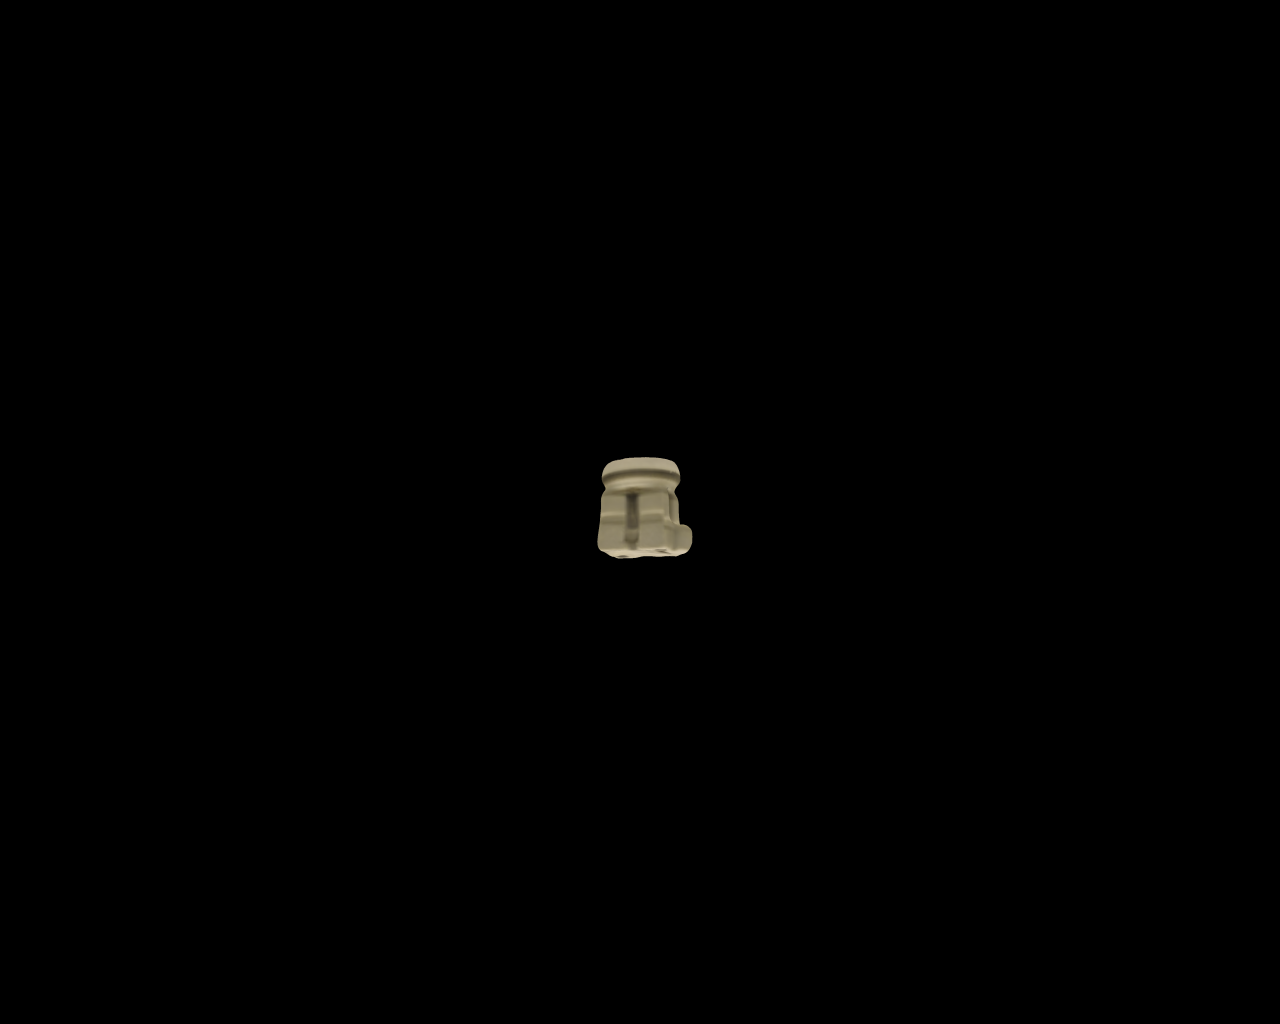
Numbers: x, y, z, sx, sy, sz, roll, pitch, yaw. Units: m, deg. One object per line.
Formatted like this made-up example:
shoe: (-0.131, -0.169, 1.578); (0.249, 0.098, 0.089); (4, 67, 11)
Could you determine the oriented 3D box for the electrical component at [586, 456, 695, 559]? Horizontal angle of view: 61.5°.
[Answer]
electrical component: (0.001, -0.003, 0.650); (0.066, 0.055, 0.048); (-3, -11, 16)
